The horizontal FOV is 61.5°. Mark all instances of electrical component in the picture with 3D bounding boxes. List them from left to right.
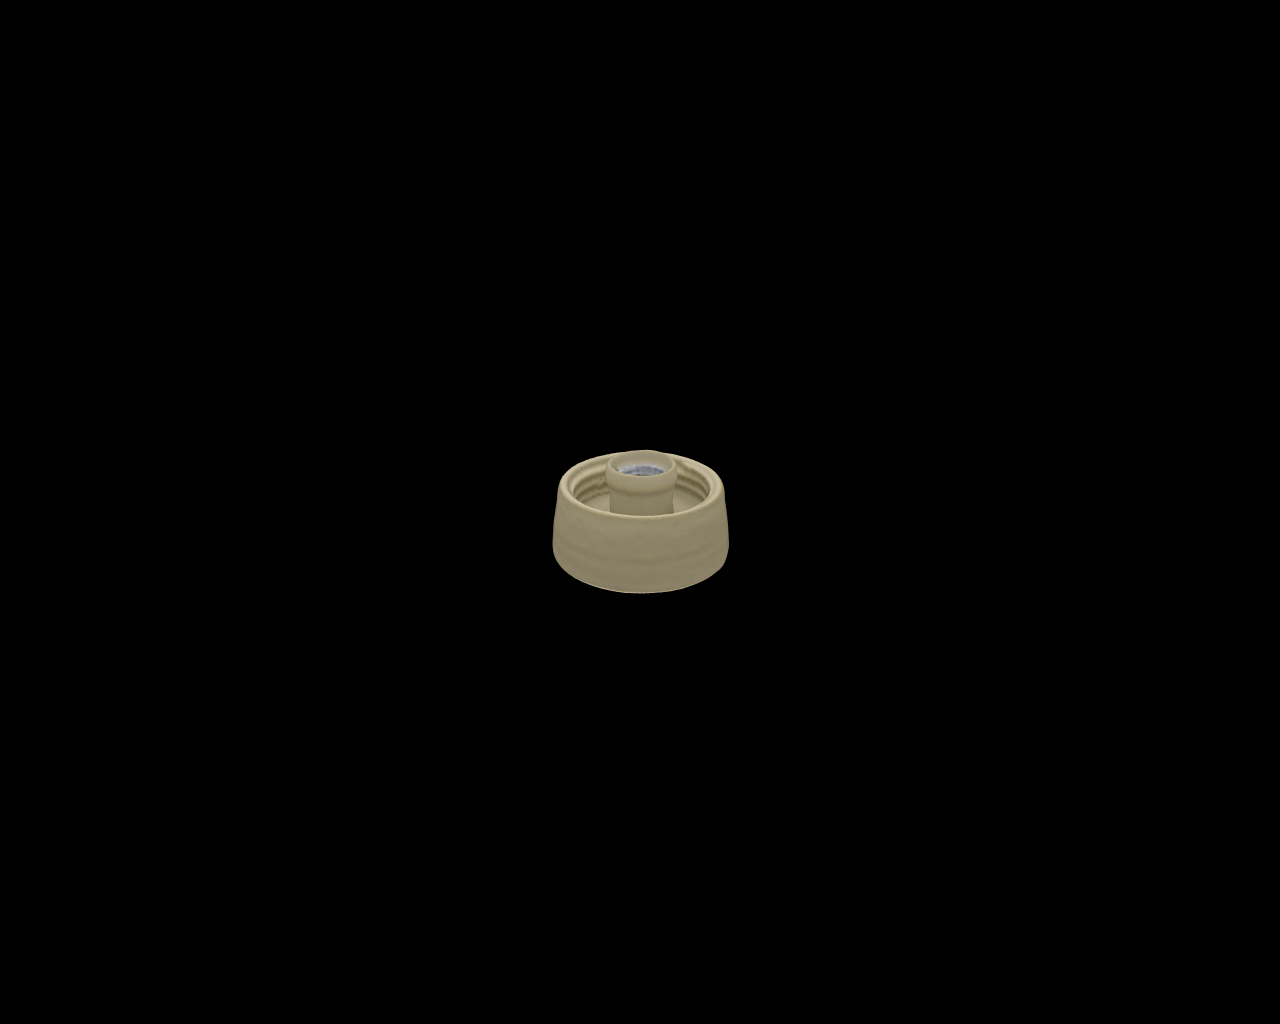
[{"bbox_3d":[0.001,-0.003,0.650,0.108,0.060,0.108,0,25,0],"label":"electrical component"}]
